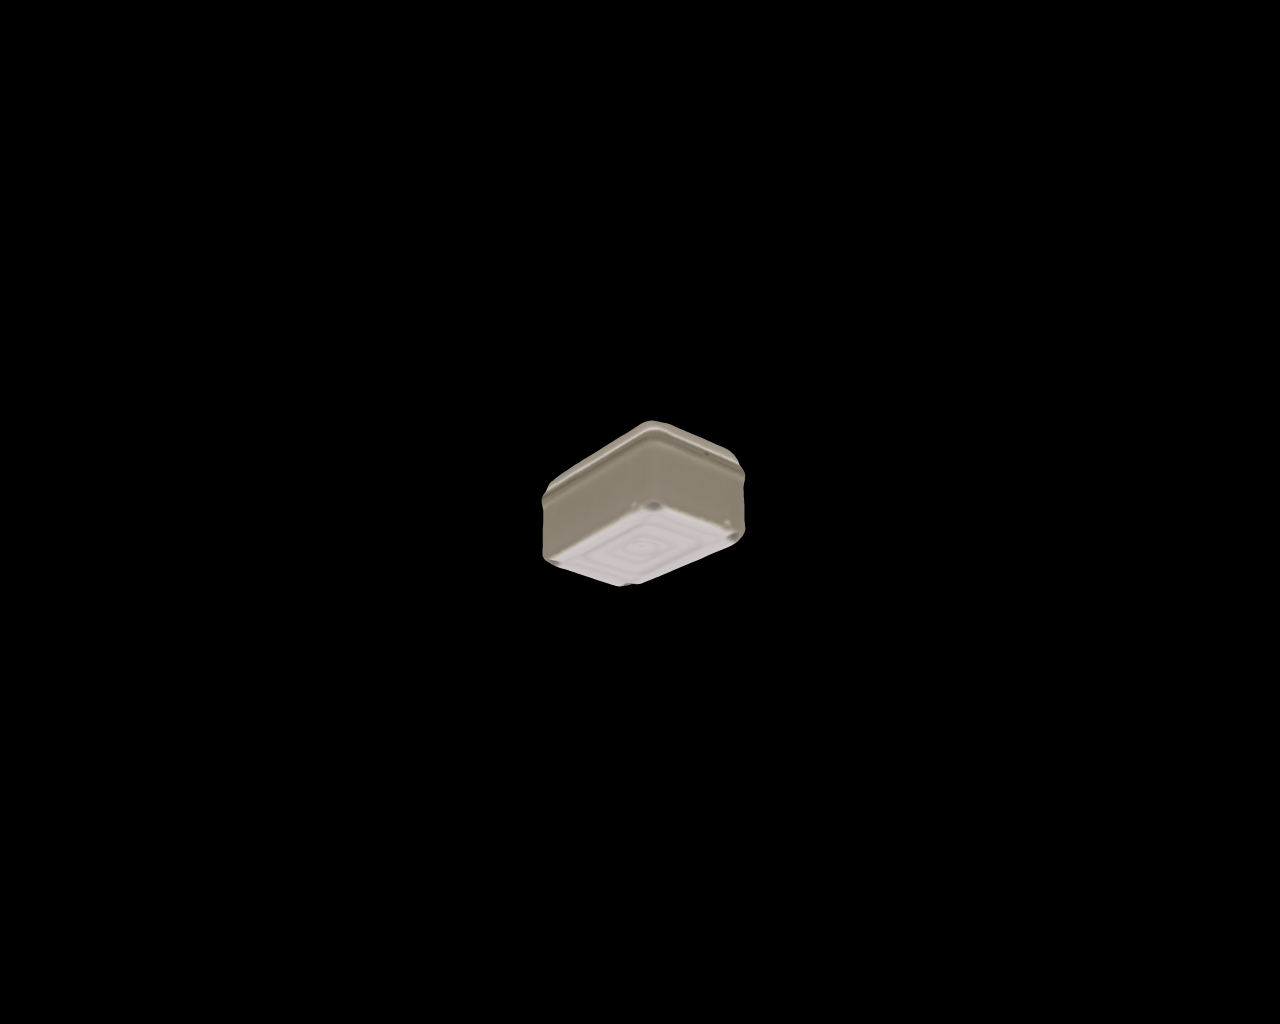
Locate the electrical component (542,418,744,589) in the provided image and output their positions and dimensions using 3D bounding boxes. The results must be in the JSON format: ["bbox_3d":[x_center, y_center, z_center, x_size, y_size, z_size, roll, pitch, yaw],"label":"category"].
[{"bbox_3d":[0.001,-0.003,0.650,0.078,0.057,0.113,21,-33,-36],"label":"electrical component"}]
